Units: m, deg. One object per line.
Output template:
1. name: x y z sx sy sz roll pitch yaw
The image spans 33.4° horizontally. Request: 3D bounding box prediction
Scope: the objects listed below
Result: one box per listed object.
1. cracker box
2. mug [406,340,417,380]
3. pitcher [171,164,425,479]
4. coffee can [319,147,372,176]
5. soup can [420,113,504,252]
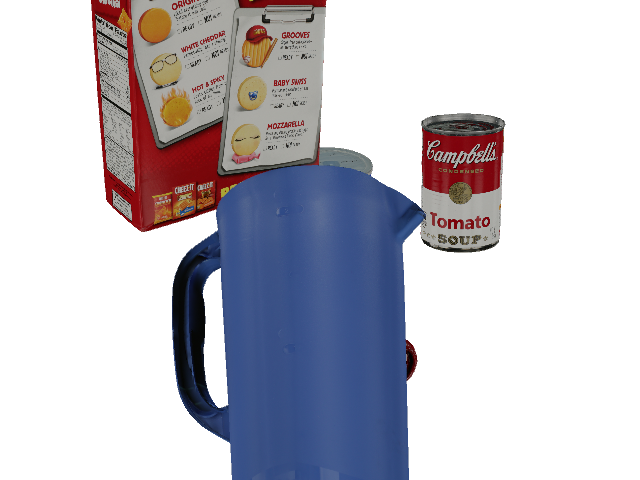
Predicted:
1. cracker box: -0.080 -0.131 0.780 0.163 0.214 0.072 -19 34 -33
2. mug: 0.033 0.123 0.957 0.117 0.081 0.093 -18 42 -18
3. pitcher: -0.013 0.085 0.707 0.144 0.243 0.149 10 -29 -22
4. coffee can: 0.011 -0.034 1.347 0.103 0.140 0.103 2 27 -1
5. soup can: 0.116 -0.048 0.883 0.068 0.102 0.068 -1 19 0
